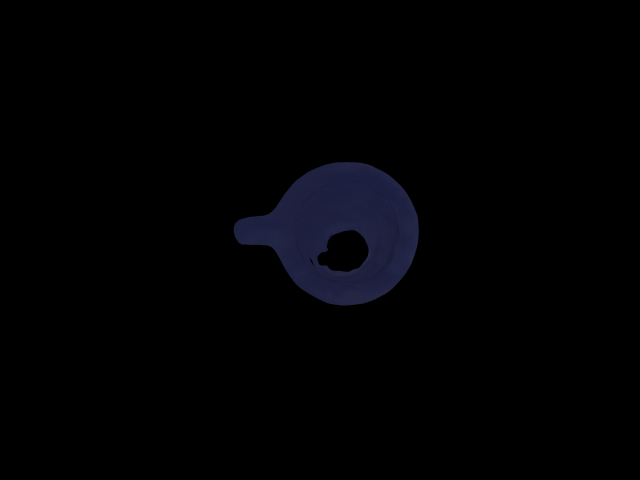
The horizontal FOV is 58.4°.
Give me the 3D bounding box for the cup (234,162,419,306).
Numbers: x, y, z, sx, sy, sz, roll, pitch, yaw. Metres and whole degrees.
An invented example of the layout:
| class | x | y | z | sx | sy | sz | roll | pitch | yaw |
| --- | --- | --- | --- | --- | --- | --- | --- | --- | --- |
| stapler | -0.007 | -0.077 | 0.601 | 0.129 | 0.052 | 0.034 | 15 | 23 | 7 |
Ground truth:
| class | x | y | z | sx | sy | sz | roll | pitch | yaw |
| --- | --- | --- | --- | --- | --- | --- | --- | --- | --- |
| cup | 0.004 | 0.001 | 0.400 | 0.117 | 0.095 | 0.092 | 0 | 81 | 0 |
